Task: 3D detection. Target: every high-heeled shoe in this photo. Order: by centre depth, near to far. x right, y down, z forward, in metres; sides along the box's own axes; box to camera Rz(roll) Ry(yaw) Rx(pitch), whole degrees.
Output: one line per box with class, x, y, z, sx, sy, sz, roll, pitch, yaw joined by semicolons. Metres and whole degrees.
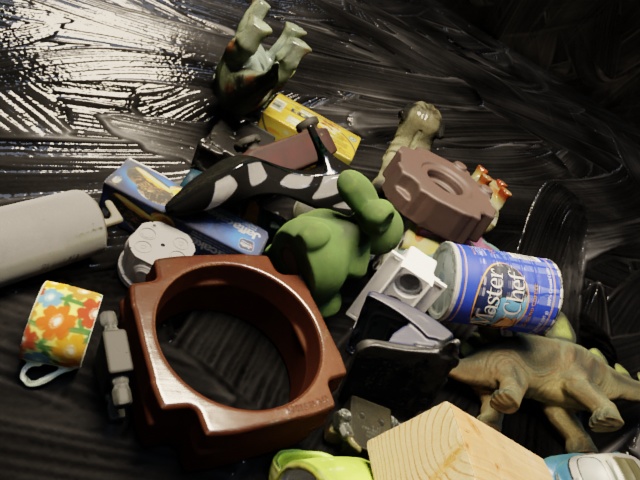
high-heeled shoe;-0.059;-0.045;0.681;0.249;0.145;0.086;-30;21;-20

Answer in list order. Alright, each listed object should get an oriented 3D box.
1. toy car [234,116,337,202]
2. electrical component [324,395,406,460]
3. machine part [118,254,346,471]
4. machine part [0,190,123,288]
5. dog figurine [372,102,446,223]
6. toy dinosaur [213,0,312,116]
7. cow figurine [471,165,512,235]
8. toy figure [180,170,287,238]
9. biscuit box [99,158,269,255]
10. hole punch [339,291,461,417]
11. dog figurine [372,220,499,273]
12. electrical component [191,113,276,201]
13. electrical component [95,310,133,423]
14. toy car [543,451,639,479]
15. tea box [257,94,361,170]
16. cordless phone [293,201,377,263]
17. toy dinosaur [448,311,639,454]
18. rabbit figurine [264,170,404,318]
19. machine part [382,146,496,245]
toy car;-0.046;-0.122;0.789;0.202;0.053;0.089;-33;95;-48
electrical component;0.057;0.207;0.577;0.102;0.045;0.078;27;39;-6
machine part;-0.092;0.114;0.548;0.201;0.087;0.201;0;47;-37
machine part;-0.306;0.005;0.531;0.079;0.079;0.243;45;38;17
dog figurine;0.168;-0.112;0.898;0.172;0.190;0.121;42;38;11
toy dinosaur;-0.111;-0.262;0.852;0.131;0.192;0.405;28;27;-12
cow figurine;0.289;-0.057;0.996;0.085;0.127;0.195;33;23;1
toy figure;-0.117;-0.042;0.732;0.154;0.057;0.064;29;43;-11
biscuit box;-0.167;-0.020;0.666;0.203;0.062;0.059;27;39;-5
hole punch;0.087;0.131;0.622;0.116;0.142;0.092;13;35;-6
dog figurine;0.201;0.037;0.824;0.219;0.108;0.191;29;36;-7
electrical component;-0.120;-0.135;0.835;0.115;0.058;0.134;29;37;-6
electrical component;-0.191;0.115;0.494;0.021;0.063;0.094;-4;58;-33
toy car;0.331;0.291;0.626;0.161;0.103;0.109;19;37;-19
tea box;-0.022;-0.174;0.937;0.170;0.068;0.098;30;37;-3
cordless phone;-0.002;-0.003;0.761;0.184;0.088;0.147;-34;70;-30
toy dinosaur;0.330;0.186;0.740;0.471;0.105;0.199;18;39;-16
rabbit figurine;0.032;-0.010;0.663;0.170;0.159;0.121;-23;57;-30
machine part;0.174;-0.070;0.788;0.179;0.056;0.179;20;34;-14
